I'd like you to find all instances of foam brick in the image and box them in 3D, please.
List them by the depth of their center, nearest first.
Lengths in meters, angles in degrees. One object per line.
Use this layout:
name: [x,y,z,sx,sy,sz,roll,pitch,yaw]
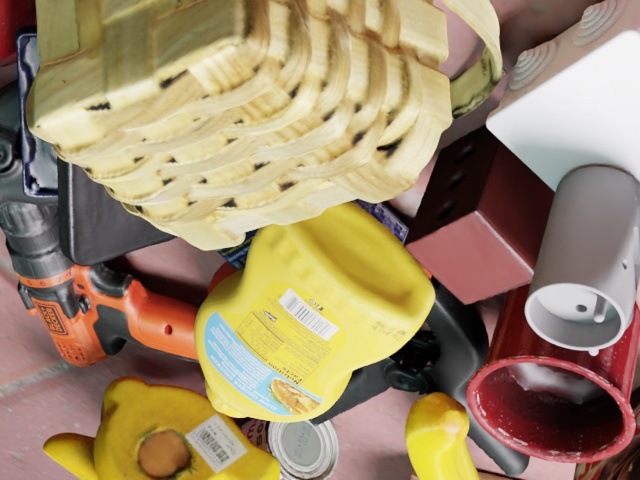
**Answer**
foam brick: [0.087,-0.015,0.557,0.051,0.078,0.053,42,137,-21]

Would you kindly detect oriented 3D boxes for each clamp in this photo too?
clamp: [-0.194,-0.045,0.658,0.171,0.039,0.120,-3,110,12]
clamp: [0.053,0.082,0.707,0.165,0.036,0.210,7,139,20]

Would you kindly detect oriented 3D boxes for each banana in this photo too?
banana: [0.085,0.141,0.683,0.070,0.037,0.197,36,161,38]

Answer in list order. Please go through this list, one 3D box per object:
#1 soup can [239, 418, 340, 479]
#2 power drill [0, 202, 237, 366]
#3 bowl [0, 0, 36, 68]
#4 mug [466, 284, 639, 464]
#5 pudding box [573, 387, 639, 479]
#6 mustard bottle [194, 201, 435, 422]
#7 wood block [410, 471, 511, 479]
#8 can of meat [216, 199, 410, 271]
soup can: [-0.040,0.170,0.822,0.068,0.068,0.102,39,137,-15]
power drill: [-0.123,0.031,0.729,0.188,0.057,0.184,11,141,20]
bowl: [-0.238,-0.148,0.600,0.162,0.055,0.162,14,138,13]
mug: [0.139,0.076,0.623,0.093,0.081,0.117,15,138,13]
pudding box: [0.198,0.135,0.649,0.039,0.090,0.114,30,138,-8]
mustard bottle: [-0.021,0.054,0.609,0.096,0.058,0.192,39,138,-2]
wood block: [0.160,0.241,0.779,0.206,0.090,0.090,11,137,17]
can of meat: [-0.004,0.001,0.636,0.084,0.057,0.102,42,137,-16]
